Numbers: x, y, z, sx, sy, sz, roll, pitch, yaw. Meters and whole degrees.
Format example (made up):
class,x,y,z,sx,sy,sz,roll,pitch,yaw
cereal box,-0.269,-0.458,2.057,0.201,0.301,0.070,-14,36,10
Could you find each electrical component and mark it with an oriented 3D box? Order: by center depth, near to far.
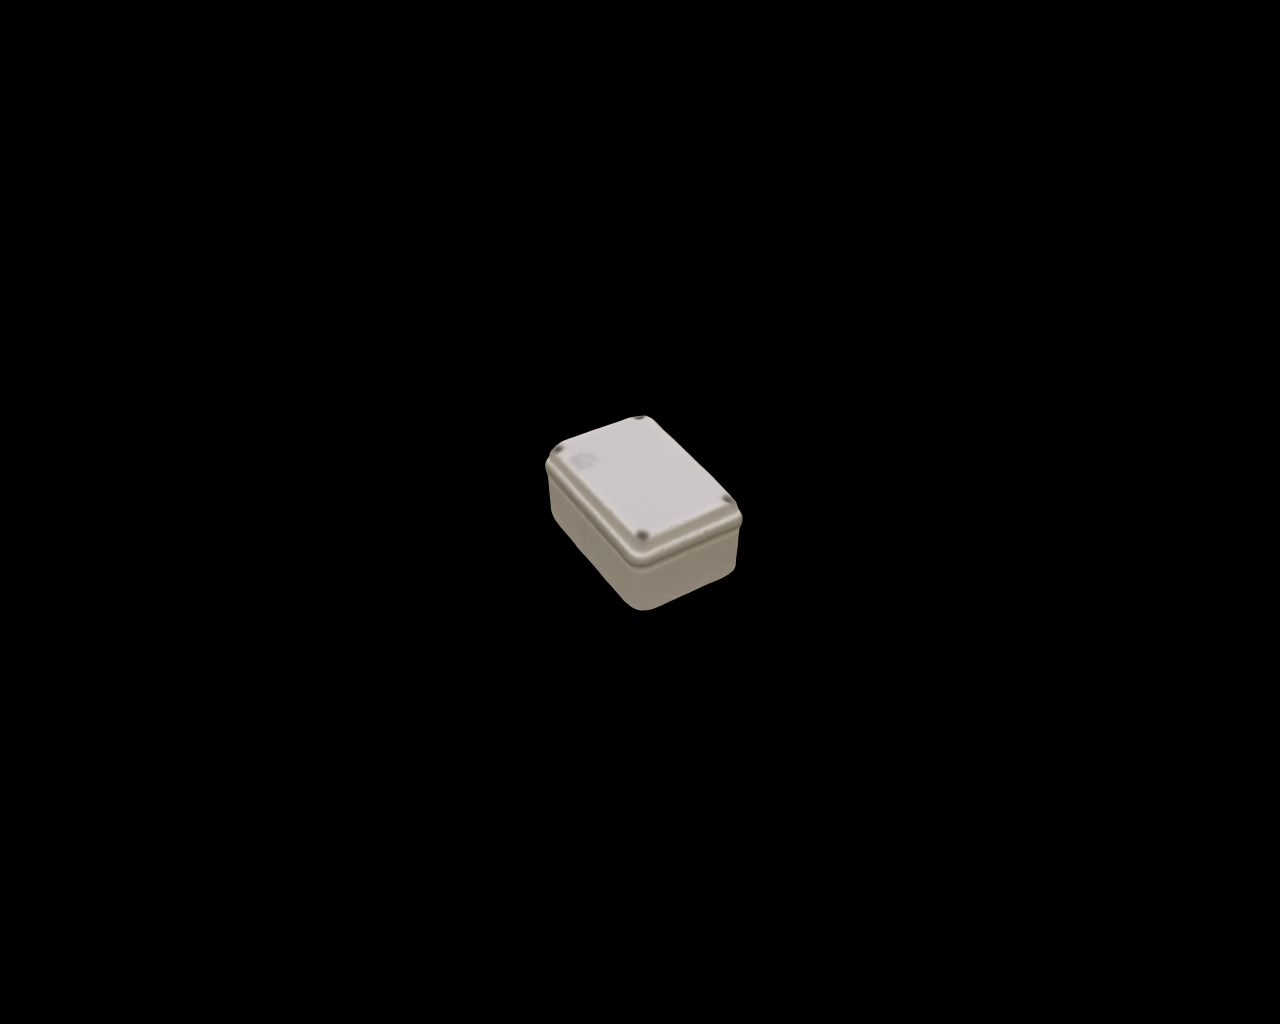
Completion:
class,x,y,z,sx,sy,sz,roll,pitch,yaw
electrical component,0.001,-0.003,0.650,0.078,0.057,0.113,-22,45,-23
